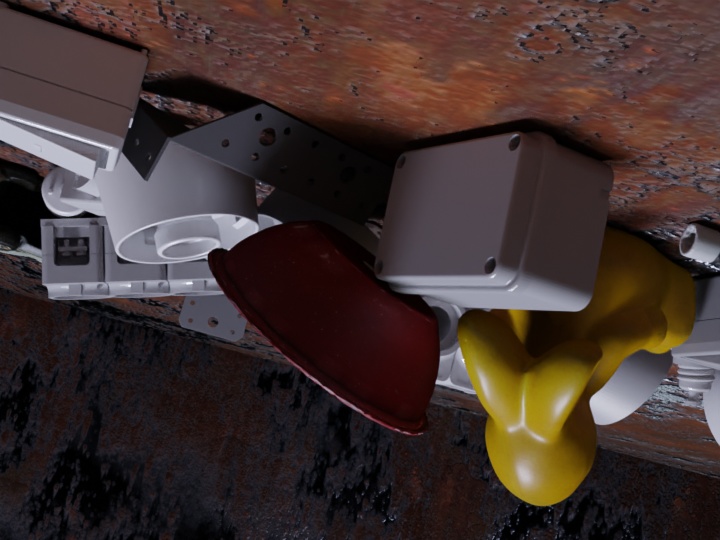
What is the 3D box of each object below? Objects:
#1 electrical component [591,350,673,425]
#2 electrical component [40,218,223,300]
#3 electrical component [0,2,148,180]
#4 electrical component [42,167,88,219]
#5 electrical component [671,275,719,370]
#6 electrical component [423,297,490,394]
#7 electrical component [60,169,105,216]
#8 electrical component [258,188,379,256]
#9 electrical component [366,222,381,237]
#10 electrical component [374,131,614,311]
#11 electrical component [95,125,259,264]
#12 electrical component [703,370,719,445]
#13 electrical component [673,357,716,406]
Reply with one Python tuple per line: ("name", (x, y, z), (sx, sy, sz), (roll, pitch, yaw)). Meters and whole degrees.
("electrical component", (0.204, 0.076, 0.872), (0.064, 0.099, 0.099), (24, 169, -15))
("electrical component", (-0.188, -0.009, 0.918), (0.150, 0.061, 0.089), (-2, 175, -6))
("electrical component", (-0.162, -0.089, 0.543), (0.096, 0.061, 0.062), (17, 171, -13))
("electrical component", (-0.242, -0.062, 0.894), (0.040, 0.040, 0.078), (16, 171, -11))
("electrical component", (0.245, 0.040, 0.688), (0.062, 0.061, 0.096), (16, 171, -10))
("electrical component", (0.056, 0.048, 0.934), (0.150, 0.089, 0.062), (18, 171, -19))
("electrical component", (-0.177, -0.068, 0.737), (0.083, 0.047, 0.076), (7, 170, 39))
("electrical component", (-0.027, -0.017, 0.730), (0.099, 0.064, 0.099), (36, 153, 21))
("electrical component", (0.000, 0.000, 0.825), (0.061, 0.061, 0.096), (8, 169, 33))
("electrical component", (0.064, -0.023, 0.543), (0.057, 0.078, 0.113), (17, 171, -30))
("electrical component", (-0.113, -0.043, 0.675), (0.099, 0.064, 0.099), (-12, 166, -3))
("electrical component", (0.311, 0.092, 0.774), (0.108, 0.108, 0.060), (16, 165, -12))
("electrical component", (0.241, 0.057, 0.767), (0.040, 0.078, 0.040), (5, -178, 0))
